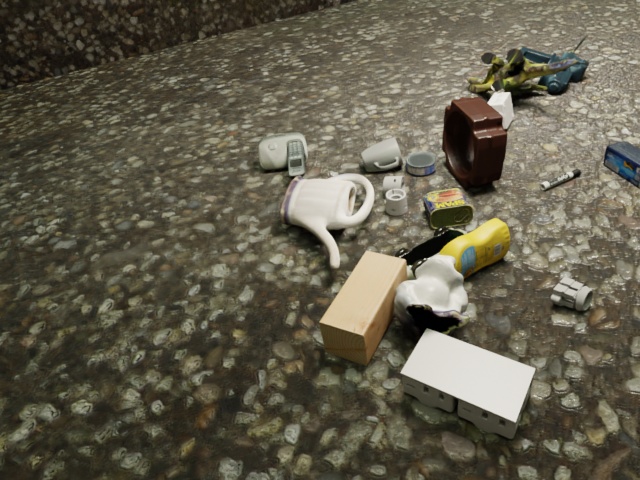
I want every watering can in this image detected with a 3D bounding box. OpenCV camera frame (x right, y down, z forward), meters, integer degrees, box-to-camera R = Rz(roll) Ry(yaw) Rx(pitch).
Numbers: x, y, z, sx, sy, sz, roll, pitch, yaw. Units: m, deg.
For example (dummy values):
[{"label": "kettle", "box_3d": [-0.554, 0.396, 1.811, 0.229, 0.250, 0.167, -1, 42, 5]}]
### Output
[{"label": "watering can", "box_3d": [0.004, -0.063, 1.243, 0.224, 0.101, 0.356, 5, 40, 20]}]

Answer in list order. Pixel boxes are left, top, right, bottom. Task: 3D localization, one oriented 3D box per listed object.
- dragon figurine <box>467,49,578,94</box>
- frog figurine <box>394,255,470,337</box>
[{"label": "dragon figurine", "box_3d": [0.631, -0.510, 1.619, 0.243, 0.121, 0.412, -2, 11, -44]}, {"label": "frog figurine", "box_3d": [0.210, 0.103, 0.978, 0.137, 0.120, 0.163, 0, 38, 8]}]
